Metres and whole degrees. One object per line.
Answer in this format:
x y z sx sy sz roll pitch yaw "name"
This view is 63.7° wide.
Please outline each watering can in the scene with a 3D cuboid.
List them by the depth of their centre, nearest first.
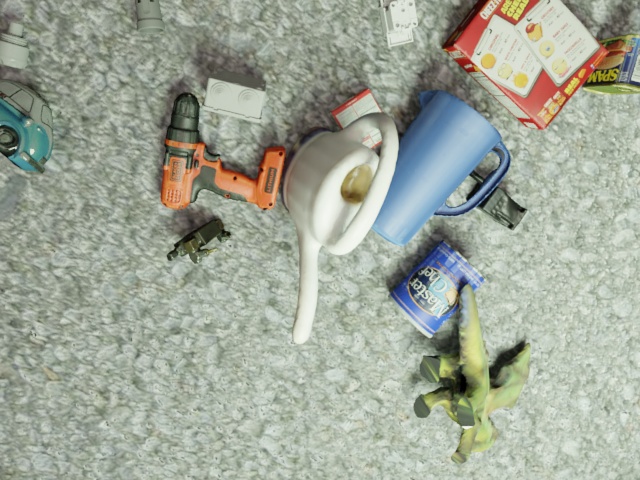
0.002 -0.039 0.782 0.103 0.227 0.345 21 101 -31 "watering can"

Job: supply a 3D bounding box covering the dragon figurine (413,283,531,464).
0.304 0.248 0.948 0.244 0.123 0.404 -10 116 -38 "dragon figurine"
